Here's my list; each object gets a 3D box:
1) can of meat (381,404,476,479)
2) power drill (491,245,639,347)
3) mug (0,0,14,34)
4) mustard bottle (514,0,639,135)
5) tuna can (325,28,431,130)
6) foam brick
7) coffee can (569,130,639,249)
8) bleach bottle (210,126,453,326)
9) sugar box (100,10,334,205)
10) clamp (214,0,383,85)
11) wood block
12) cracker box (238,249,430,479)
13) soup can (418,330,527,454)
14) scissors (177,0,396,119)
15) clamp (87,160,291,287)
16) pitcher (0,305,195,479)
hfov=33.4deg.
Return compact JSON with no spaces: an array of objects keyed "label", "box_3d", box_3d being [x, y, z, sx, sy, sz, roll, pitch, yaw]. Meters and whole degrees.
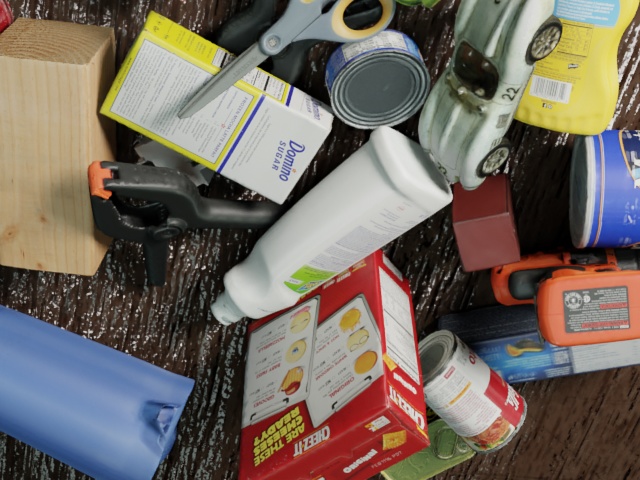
[{"label":"can of meat","box_3d":[0.106,0.188,1.073,0.102,0.084,0.057,-32,112,23]},{"label":"power drill","box_3d":[0.244,0.040,0.912,0.184,0.187,0.057,-8,96,6]},{"label":"mug","box_3d":[-0.309,-0.181,0.903,0.117,0.081,0.093,-30,113,22]},{"label":"mustard bottle","box_3d":[0.202,-0.184,0.850,0.096,0.058,0.192,19,124,23]},{"label":"tuna can","box_3d":[0.048,-0.135,0.898,0.086,0.034,0.086,-7,139,-7]},{"label":"foam brick","box_3d":[0.148,-0.016,0.949,0.051,0.078,0.053,-10,119,14]},{"label":"coffee can","box_3d":[0.288,-0.042,0.902,0.140,0.102,0.103,2,121,6]},{"label":"bleach bottle","box_3d":[-0.006,0.001,0.968,0.251,0.068,0.102,-36,150,23]},{"label":"sugar box","box_3d":[-0.086,-0.110,0.905,0.176,0.048,0.093,26,126,-14]},{"label":"clamp","box_3d":[-0.027,-0.173,0.900,0.120,0.039,0.172,29,127,-8]},{"label":"wood block","box_3d":[-0.234,-0.081,0.950,0.090,0.090,0.206,7,121,3]},{"label":"cracker box","box_3d":[0.010,0.127,0.972,0.164,0.213,0.072,-34,122,23]},{"label":"soup can","box_3d":[0.131,0.139,0.978,0.069,0.068,0.102,-38,111,25]},{"label":"scissors","box_3d":[-0.018,-0.153,0.856,0.096,0.016,0.202,34,100,-16]},{"label":"clamp","box_3d":[-0.143,-0.015,0.956,0.165,0.036,0.209,-29,150,25]},{"label":"pitcher","box_3d":[-0.261,0.160,1.086,0.242,0.145,0.149,25,108,-4]}]
